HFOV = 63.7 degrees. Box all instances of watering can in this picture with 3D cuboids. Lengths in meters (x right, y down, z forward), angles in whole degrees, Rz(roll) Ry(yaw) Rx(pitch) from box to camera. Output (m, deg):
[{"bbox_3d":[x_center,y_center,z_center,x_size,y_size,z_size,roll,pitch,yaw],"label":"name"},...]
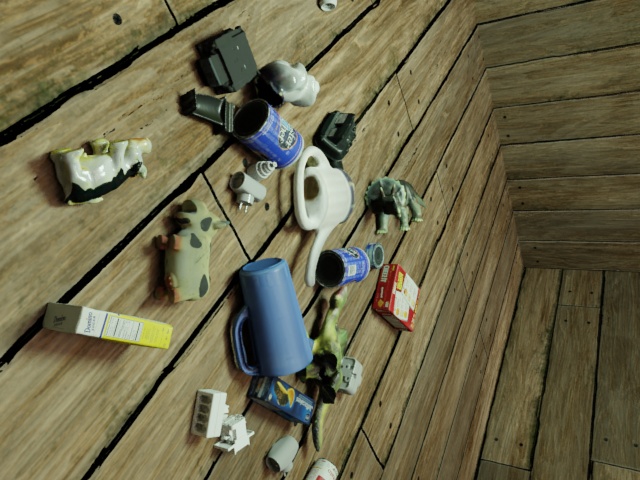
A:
[{"bbox_3d":[0.004,-0.067,1.330,0.225,0.104,0.347,-9,97,-57],"label":"watering can"}]

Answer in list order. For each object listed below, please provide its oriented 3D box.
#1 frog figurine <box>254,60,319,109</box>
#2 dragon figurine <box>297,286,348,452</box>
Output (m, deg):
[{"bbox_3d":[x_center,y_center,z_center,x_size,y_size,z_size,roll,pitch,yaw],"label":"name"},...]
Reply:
[{"bbox_3d":[-0.067,-0.362,1.193,0.161,0.135,0.123,-30,88,-33],"label":"frog figurine"},{"bbox_3d":[0.035,0.325,1.388,0.245,0.122,0.406,-22,117,-64],"label":"dragon figurine"}]
